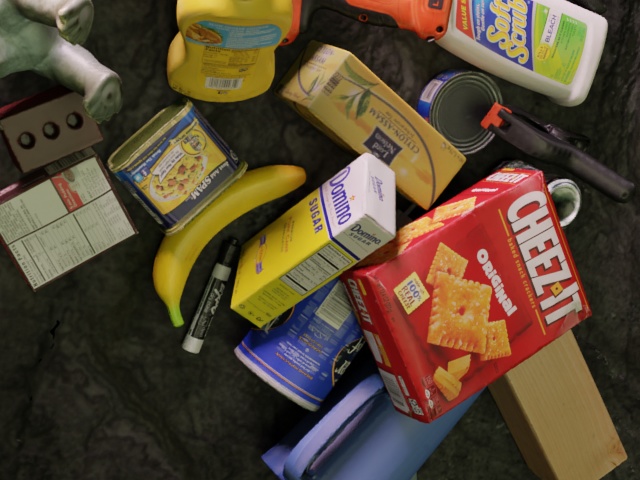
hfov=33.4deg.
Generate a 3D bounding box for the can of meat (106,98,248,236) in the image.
[{"bbox_3d":[-0.133,-0.069,0.985,0.102,0.057,0.084,-43,115,-6],"label":"can of meat"}]

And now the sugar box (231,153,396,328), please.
[{"bbox_3d":[-0.007,0.001,0.992,0.048,0.093,0.176,35,125,-25],"label":"sugar box"}]

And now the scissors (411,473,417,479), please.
[{"bbox_3d":[0.116,0.241,1.209,0.201,0.016,0.096,-37,118,-9],"label":"scissors"}]

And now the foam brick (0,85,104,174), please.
[{"bbox_3d":[-0.238,-0.100,0.933,0.078,0.051,0.053,-26,114,-14],"label":"foam brick"}]

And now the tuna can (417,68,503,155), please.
[{"bbox_3d":[0.143,-0.132,1.095,0.086,0.034,0.086,-7,109,-21],"label":"tuna can"}]

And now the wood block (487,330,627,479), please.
[{"bbox_3d":[0.256,0.180,1.208,0.090,0.090,0.206,-34,117,-10],"label":"wood block"}]

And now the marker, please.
[{"bbox_3d":[-0.106,0.054,1.055,0.020,0.020,0.121,19,97,-27],"label":"marker"}]

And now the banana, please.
[{"bbox_3d":[-0.099,-0.012,1.026,0.069,0.037,0.198,43,84,-20],"label":"banana"}]

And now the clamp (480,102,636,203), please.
[{"bbox_3d":[0.241,-0.090,1.079,0.171,0.120,0.039,13,113,-33],"label":"clamp"}]

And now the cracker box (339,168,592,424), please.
[{"bbox_3d":[0.142,0.050,1.017,0.213,0.072,0.164,-29,108,-20],"label":"cracker box"}]

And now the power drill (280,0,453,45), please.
[{"bbox_3d":[0.032,-0.258,0.956,0.187,0.057,0.184,9,115,4],"label":"power drill"}]

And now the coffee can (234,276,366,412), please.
[{"bbox_3d":[-0.004,0.084,1.060,0.102,0.103,0.140,36,90,-28],"label":"coffee can"}]

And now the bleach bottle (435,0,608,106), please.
[{"bbox_3d":[0.162,-0.214,1.063,0.250,0.068,0.102,13,99,-23],"label":"bleach bottle"}]

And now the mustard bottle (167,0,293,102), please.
[{"bbox_3d":[-0.074,-0.184,0.902,0.096,0.192,0.058,2,69,-13],"label":"mustard bottle"}]

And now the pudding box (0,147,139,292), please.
[{"bbox_3d":[-0.235,-0.020,0.967,0.113,0.039,0.090,-29,116,-11],"label":"pudding box"}]

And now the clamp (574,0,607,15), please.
[{"bbox_3d":[0.220,-0.306,1.072,0.209,0.036,0.164,-7,109,-20],"label":"clamp"}]

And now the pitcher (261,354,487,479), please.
[{"bbox_3d":[0.063,0.185,1.102,0.242,0.149,0.145,-46,105,-8],"label":"pitcher"}]
